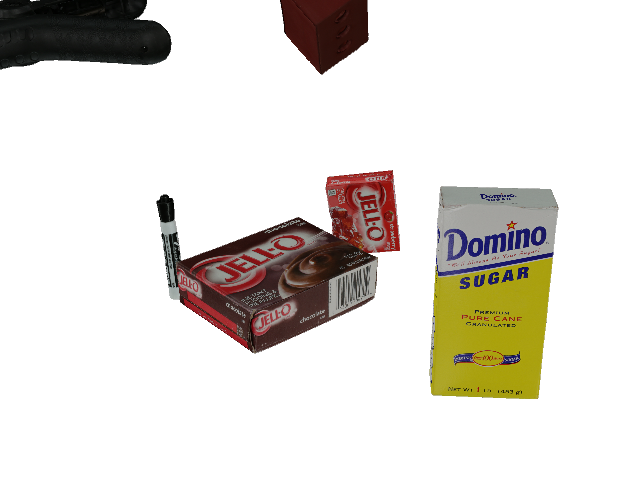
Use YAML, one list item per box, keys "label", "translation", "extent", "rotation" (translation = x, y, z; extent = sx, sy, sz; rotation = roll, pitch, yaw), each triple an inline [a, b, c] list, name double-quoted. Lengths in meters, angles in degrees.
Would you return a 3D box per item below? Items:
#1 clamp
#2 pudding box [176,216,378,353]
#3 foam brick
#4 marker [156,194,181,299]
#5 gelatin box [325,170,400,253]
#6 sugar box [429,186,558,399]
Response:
- label: "clamp"
  translation: [-0.175, -0.129, 0.643]
  extent: [0.171, 0.039, 0.120]
  rotation: [-3, 22, -6]
- label: "pudding box"
  translation: [-0.030, 0.028, 0.745]
  extent: [0.113, 0.039, 0.090]
  rotation: [-20, 33, -35]
- label: "foam brick"
  translation: [0.003, -0.182, 0.848]
  extent: [0.053, 0.051, 0.078]
  rotation: [-36, -19, -9]
- label: "marker"
  translation: [-0.164, 0.007, 1.176]
  extent: [0.020, 0.121, 0.020]
  rotation: [-4, 22, 2]
- label: "gelatin box"
  translation: [0.047, -0.029, 1.163]
  extent: [0.073, 0.089, 0.030]
  rotation: [-4, 29, 7]
- label: "sugar box"
  translation: [0.140, 0.045, 0.879]
  extent: [0.093, 0.176, 0.048]
  rotation: [1, 26, 3]
